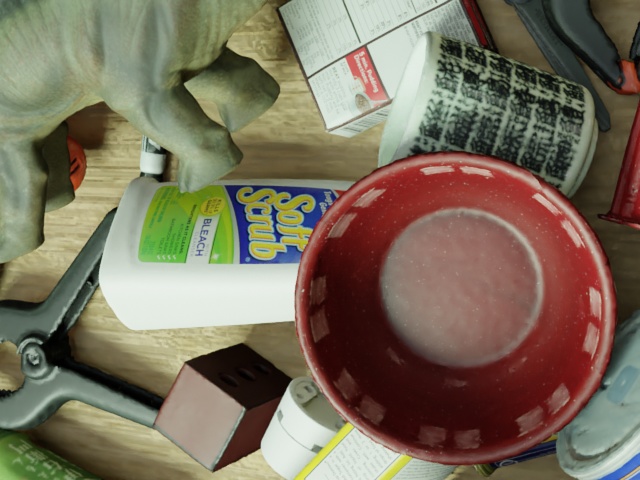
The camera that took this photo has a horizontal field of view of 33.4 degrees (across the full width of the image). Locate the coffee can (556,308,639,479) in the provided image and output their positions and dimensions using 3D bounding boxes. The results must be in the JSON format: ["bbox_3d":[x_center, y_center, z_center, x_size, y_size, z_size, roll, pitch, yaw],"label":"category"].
[{"bbox_3d":[0.202,0.106,0.518,0.140,0.102,0.103,33,109,-4],"label":"coffee can"}]

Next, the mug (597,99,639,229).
[{"bbox_3d":[0.209,-0.037,0.542,0.117,0.093,0.081,14,95,9],"label":"mug"}]

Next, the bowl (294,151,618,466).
[{"bbox_3d":[0.070,0.031,0.556,0.162,0.055,0.162,2,101,12],"label":"bowl"}]

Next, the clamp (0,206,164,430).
[{"bbox_3d":[-0.187,0.089,0.761,0.210,0.036,0.164,-25,83,17],"label":"clamp"}]

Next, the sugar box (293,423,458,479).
[{"bbox_3d":[0.012,0.162,0.644,0.176,0.093,0.048,-46,61,21],"label":"sugar box"}]

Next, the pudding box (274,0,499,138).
[{"bbox_3d":[0.039,-0.125,0.641,0.114,0.039,0.090,-25,82,23],"label":"pudding box"}]

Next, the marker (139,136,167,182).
[{"bbox_3d":[-0.111,-0.078,0.729,0.020,0.020,0.121,11,99,25],"label":"marker"}]

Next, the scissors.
[{"bbox_3d":[0.118,-0.163,0.607,0.201,0.016,0.096,42,79,-4],"label":"scissors"}]

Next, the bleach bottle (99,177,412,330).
[{"bbox_3d":[-0.004,0.001,0.651,0.251,0.068,0.102,-5,48,18],"label":"bleach bottle"}]

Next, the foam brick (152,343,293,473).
[{"bbox_3d":[-0.059,0.106,0.685,0.053,0.078,0.051,33,106,18],"label":"foam brick"}]

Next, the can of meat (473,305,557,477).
[{"bbox_3d":[0.119,0.074,0.608,0.084,0.057,0.102,-21,85,23],"label":"can of meat"}]

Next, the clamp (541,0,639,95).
[{"bbox_3d":[0.146,-0.164,0.579,0.120,0.039,0.171,1,92,16],"label":"clamp"}]

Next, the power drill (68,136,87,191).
[{"bbox_3d":[-0.257,-0.118,0.732,0.185,0.057,0.187,12,136,31],"label":"power drill"}]
